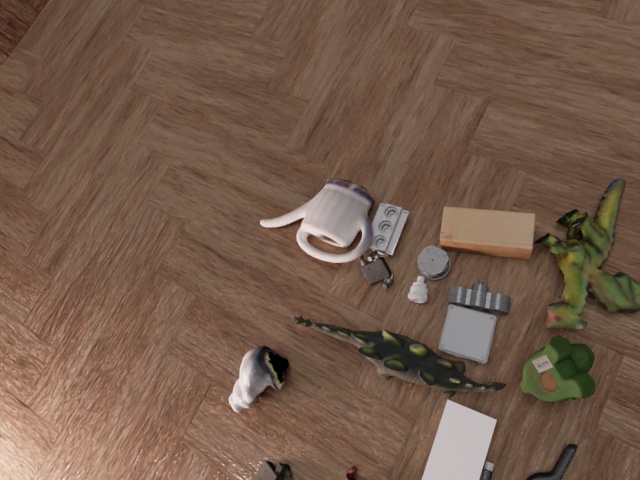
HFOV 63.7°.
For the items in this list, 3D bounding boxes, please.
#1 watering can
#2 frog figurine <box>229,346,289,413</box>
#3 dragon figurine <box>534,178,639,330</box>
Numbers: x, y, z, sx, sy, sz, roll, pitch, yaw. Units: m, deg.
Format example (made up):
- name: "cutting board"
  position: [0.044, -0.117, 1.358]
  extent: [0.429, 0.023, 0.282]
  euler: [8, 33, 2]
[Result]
- name: "watering can"
  position: [0.004, -0.069, 1.373]
  extent: [0.350, 0.102, 0.226]
  euler: [23, 76, 35]
- name: "frog figurine"
  position: [-0.168, 0.339, 1.263]
  extent: [0.158, 0.121, 0.140]
  euler: [-31, 32, 14]
- name: "dragon figurine"
  position: [0.629, 0.048, 1.146]
  extent: [0.414, 0.120, 0.244]
  euler: [-35, 84, -16]
